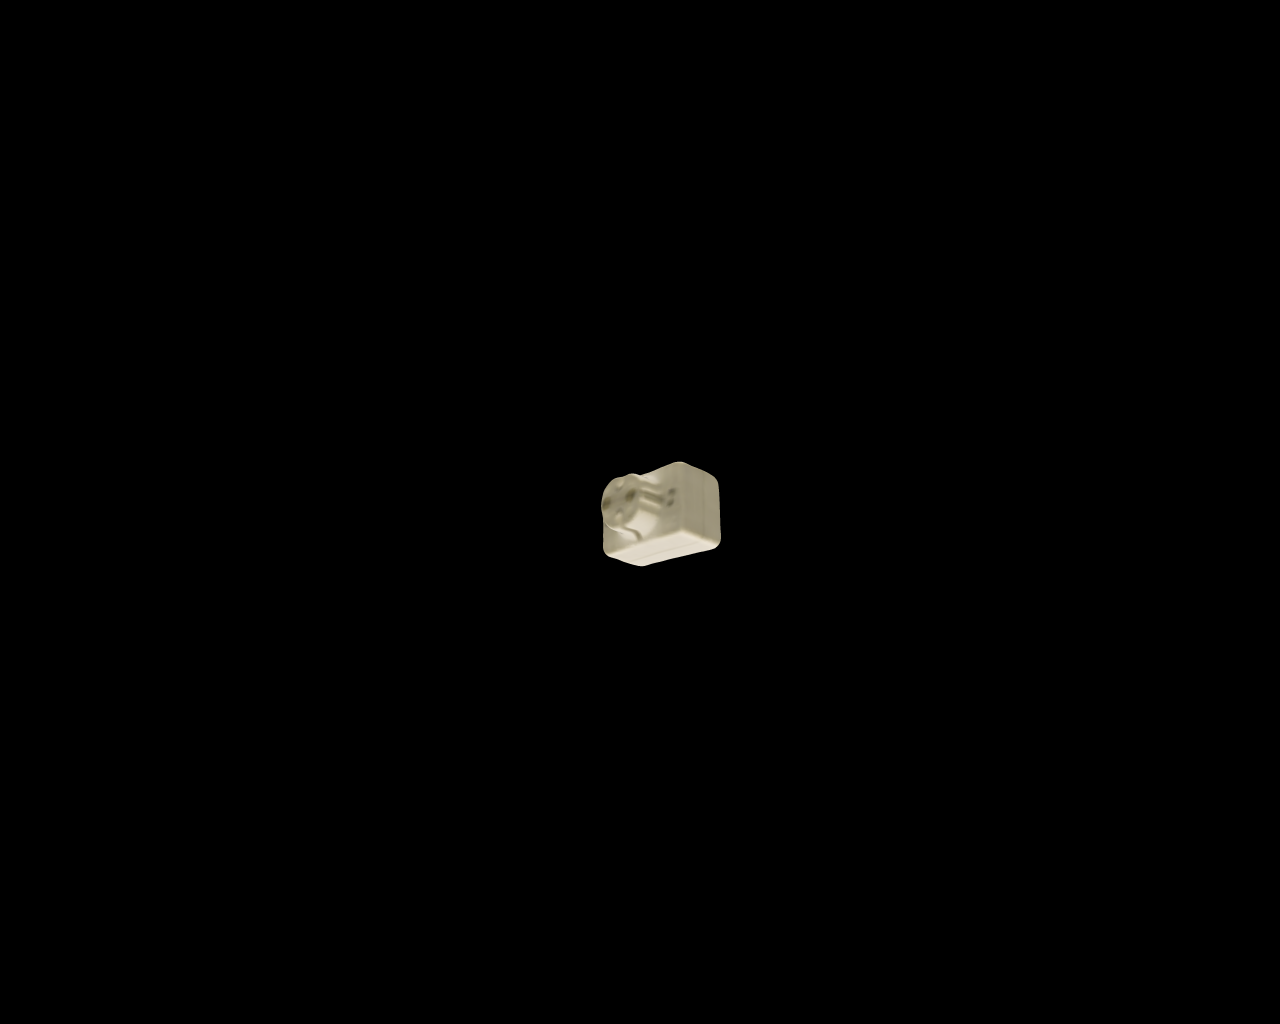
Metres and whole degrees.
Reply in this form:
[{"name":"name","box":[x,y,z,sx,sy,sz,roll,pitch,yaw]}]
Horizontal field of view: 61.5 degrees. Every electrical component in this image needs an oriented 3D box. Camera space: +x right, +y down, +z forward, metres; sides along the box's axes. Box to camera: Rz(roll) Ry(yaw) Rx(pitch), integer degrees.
[{"name":"electrical component","box":[0.001,-0.003,0.650,0.065,0.047,0.077,-17,-27,38]}]
